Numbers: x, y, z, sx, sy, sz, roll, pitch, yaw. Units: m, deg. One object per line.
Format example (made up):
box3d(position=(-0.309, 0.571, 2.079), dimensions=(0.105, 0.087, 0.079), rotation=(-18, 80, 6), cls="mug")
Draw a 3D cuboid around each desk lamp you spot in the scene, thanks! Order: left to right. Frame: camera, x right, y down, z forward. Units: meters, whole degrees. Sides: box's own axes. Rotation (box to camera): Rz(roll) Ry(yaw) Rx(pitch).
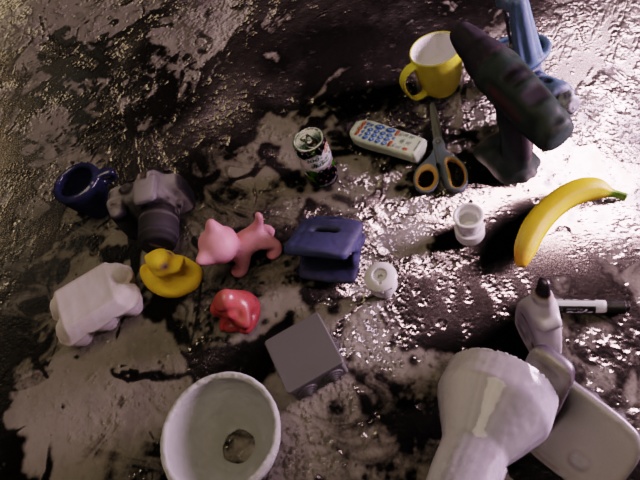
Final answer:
box3d(position=(0.164, 0.242, 0.606), dimensions=(0.117, 0.214, 0.203), rotation=(17, 66, 26), cls="desk lamp")

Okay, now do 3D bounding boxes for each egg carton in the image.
box3d(position=(-0.369, 0.106, 0.948), dimensions=(0.150, 0.069, 0.107), rotation=(-32, 55, -4), cls="egg carton")

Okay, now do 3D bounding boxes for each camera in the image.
box3d(position=(-0.301, -0.045, 1.002), dimensions=(0.143, 0.101, 0.136), rotation=(-15, 56, 8), cls="camera")

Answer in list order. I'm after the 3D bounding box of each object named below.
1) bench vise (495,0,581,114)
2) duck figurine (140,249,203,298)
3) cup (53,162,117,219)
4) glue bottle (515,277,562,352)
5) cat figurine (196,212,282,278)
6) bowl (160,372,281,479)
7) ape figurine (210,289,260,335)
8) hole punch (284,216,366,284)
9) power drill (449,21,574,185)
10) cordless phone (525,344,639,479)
box3d(position=(0.327, -0.287, 0.882), dimensions=(0.206, 0.220, 0.121), rotation=(35, 74, 32), cls="bench vise")
box3d(position=(-0.255, 0.046, 0.940), dimensions=(0.104, 0.086, 0.077), rotation=(0, 59, 18), cls="duck figurine")
box3d(position=(-0.419, -0.089, 1.070), dimensions=(0.117, 0.095, 0.091), rotation=(-21, 55, 4), cls="cup")
box3d(position=(0.267, 0.091, 0.693), dimensions=(0.037, 0.173, 0.078), rotation=(-21, 55, 5), cls="glue bottle")
box3d(position=(-0.137, 0.001, 0.911), dimensions=(0.128, 0.118, 0.067), rotation=(-32, 55, -3), cls="cat figurine")
box3d(position=(-0.123, 0.267, 0.766), dimensions=(0.167, 0.075, 0.167), rotation=(-8, 57, 13), cls="bowl")
box3d(position=(-0.132, 0.102, 0.861), dimensions=(0.076, 0.092, 0.077), rotation=(-39, 56, -8), cls="ape figurine")
box3d(position=(0.008, 0.003, 0.880), dimensions=(0.108, 0.091, 0.101), rotation=(4, 60, 20), cls="hole punch")
box3d(position=(0.272, -0.188, 0.844), dimensions=(0.075, 0.209, 0.229), rotation=(-33, 55, -4), cls="power drill")
box3d(position=(0.274, 0.191, 0.621), dimensions=(0.147, 0.185, 0.094), rotation=(35, 74, 32), cls="cordless phone")
